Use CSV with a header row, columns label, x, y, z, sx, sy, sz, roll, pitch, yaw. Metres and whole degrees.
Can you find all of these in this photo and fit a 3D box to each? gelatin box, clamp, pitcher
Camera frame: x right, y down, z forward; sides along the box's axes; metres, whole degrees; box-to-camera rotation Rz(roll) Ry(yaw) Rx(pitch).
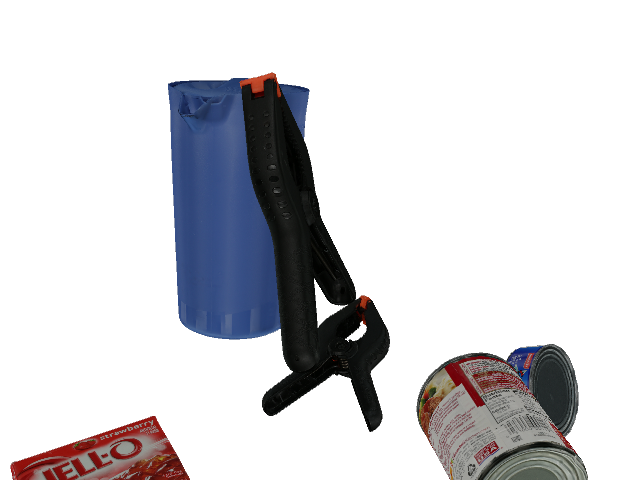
label,x,y,z,sx,sy,sz,roll,pitch,yaw
gelatin box,-0.122,0.140,0.599,0.089,0.030,0.073,-15,28,-20
clamp,-0.017,-0.020,0.802,0.036,0.210,0.164,-12,5,14
pitcher,-0.076,-0.036,1.038,0.149,0.243,0.145,-2,14,-17
clamp,0.030,0.123,1.062,0.120,0.039,0.171,16,47,23

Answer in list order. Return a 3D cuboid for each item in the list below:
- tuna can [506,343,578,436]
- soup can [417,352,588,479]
label,x,y,z,sx,sy,sz,roll,pitch,yaw
tuna can,0.201,0.139,0.978,0.034,0.086,0.085,-10,-6,40
soup can,0.101,0.116,0.604,0.068,0.068,0.102,0,22,-12
